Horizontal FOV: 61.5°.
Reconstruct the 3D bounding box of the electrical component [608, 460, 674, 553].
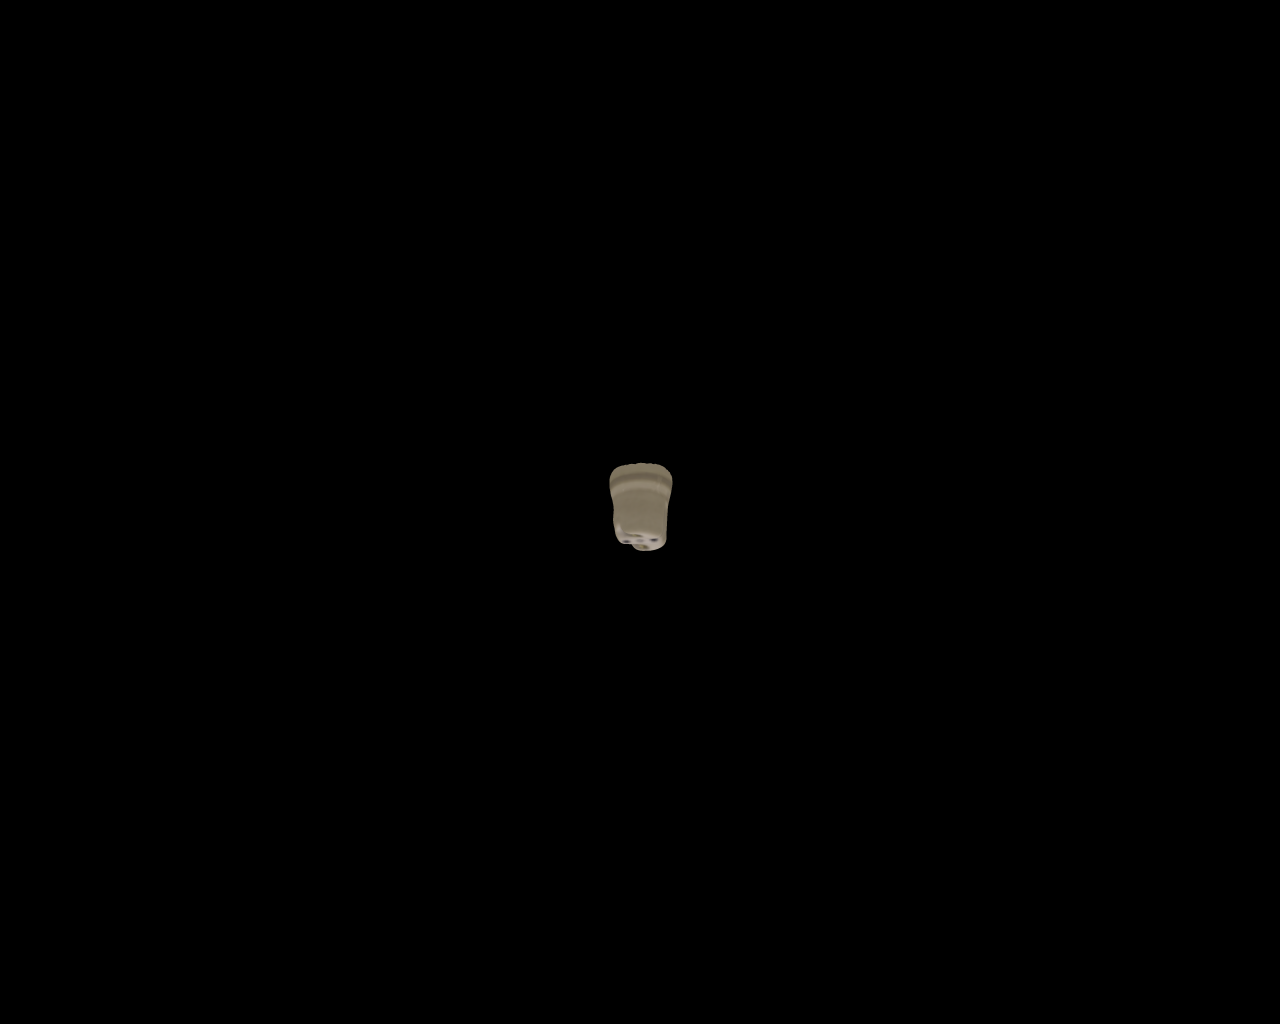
[{"bbox_3d":[0.001,-0.003,0.650,0.040,0.046,0.040,0,-24,0],"label":"electrical component"}]
